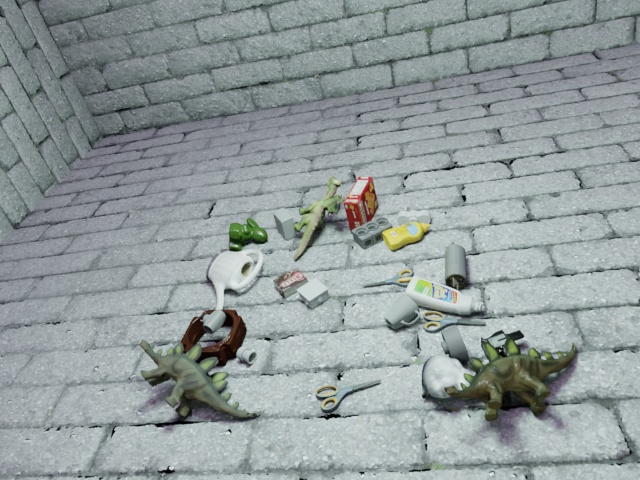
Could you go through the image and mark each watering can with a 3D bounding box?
[{"bbox_3d":[-0.376,0.154,2.076,0.225,0.102,0.354,14,53,34],"label":"watering can"}]

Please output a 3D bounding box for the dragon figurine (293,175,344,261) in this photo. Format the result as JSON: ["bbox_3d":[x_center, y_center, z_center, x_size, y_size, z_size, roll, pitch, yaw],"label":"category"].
[{"bbox_3d":[0.007,-0.111,2.197,0.239,0.121,0.420,-37,30,45],"label":"dragon figurine"}]

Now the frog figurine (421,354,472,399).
[{"bbox_3d":[0.372,0.392,1.451,0.159,0.121,0.139,-2,15,37],"label":"frog figurine"}]
